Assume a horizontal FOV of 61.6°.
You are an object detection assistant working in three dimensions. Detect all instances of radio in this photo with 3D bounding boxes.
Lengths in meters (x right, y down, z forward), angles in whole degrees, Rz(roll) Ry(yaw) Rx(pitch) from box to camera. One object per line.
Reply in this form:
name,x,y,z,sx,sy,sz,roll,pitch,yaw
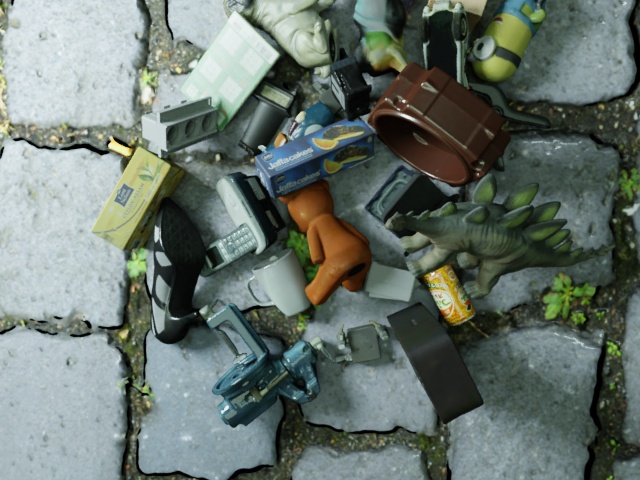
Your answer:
radio,0.180,0.190,0.870,0.073,0.229,0.131,-27,95,3

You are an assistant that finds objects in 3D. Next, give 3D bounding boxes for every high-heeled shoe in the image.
high-heeled shoe,-0.274,0.059,0.963,0.145,0.086,0.248,-23,76,43

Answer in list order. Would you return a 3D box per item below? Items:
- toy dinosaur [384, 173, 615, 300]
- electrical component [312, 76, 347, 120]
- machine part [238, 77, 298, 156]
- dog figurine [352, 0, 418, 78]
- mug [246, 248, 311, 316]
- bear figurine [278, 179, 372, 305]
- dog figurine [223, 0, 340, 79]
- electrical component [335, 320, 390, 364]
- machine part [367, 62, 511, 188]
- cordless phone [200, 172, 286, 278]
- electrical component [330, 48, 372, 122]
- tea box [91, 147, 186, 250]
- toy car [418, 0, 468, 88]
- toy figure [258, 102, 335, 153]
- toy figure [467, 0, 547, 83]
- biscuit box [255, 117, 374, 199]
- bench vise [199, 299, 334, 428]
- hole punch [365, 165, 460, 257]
toy dinosaur,0.296,0.003,0.869,0.471,0.105,0.198,12,135,-33
electrical component,0.034,-0.258,0.965,0.063,0.021,0.094,-42,90,2
machine part,-0.100,-0.217,0.965,0.084,0.039,0.138,24,91,-7
dog figurine,0.128,-0.384,0.920,0.192,0.108,0.219,-22,95,0
mug,-0.070,0.084,0.952,0.109,0.081,0.107,-29,99,4
bear figurine,0.000,-0.006,0.939,0.120,0.131,0.196,-19,58,-37
dog figurine,-0.070,-0.364,0.940,0.191,0.121,0.172,-3,88,16
electrical component,0.074,0.181,0.964,0.102,0.045,0.078,-6,90,3
machine part,0.183,-0.176,0.865,0.201,0.201,0.087,37,82,-5
cordless phone,-0.169,-0.024,0.959,0.184,0.089,0.146,-29,91,22
electrical component,0.045,-0.271,0.912,0.048,0.074,0.119,-23,69,-7
tea box,-0.317,-0.071,0.947,0.068,0.098,0.169,30,91,0
toy car,0.211,-0.295,0.907,0.074,0.056,0.201,8,117,31
toy figure,-0.044,-0.179,0.950,0.154,0.058,0.064,-42,110,1
toy figure,0.330,-0.356,0.922,0.089,0.082,0.180,36,90,3
biscuit box,-0.007,-0.142,0.915,0.203,0.059,0.063,-26,54,-13
bench vise,-0.112,0.200,0.937,0.224,0.129,0.240,-36,95,1
hole punch,0.156,-0.057,0.943,0.115,0.092,0.142,39,90,-29
